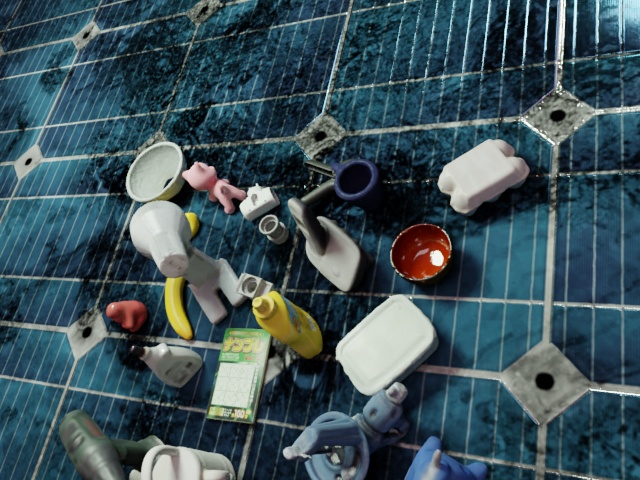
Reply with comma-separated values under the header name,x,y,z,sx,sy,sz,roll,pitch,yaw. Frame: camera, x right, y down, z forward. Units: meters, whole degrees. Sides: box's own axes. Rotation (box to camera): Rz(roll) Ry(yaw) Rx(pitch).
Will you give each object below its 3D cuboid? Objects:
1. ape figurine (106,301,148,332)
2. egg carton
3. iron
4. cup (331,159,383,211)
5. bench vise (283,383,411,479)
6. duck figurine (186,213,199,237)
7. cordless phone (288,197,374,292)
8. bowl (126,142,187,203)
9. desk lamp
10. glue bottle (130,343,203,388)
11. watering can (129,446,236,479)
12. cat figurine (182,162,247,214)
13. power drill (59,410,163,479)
name,x,y,z,sx,sy,sz,roll,pitch,yaw
ape figurine,-0.427,0.161,1.247,0.076,0.092,0.077,-38,54,4
egg carton,0.295,-0.115,1.044,0.150,0.070,0.107,-32,55,8
iron,0.133,0.410,0.804,0.118,0.142,0.258,21,75,33
cup,0.076,-0.105,1.133,0.117,0.095,0.092,36,84,36
bench vise,0.035,0.288,0.869,0.121,0.220,0.207,23,76,34
duck figurine,-0.337,-0.038,1.310,0.104,0.086,0.077,-24,56,14
cordless phone,0.010,0.004,1.053,0.094,0.186,0.147,-49,54,-4
bowl,-0.385,-0.152,1.402,0.167,0.075,0.167,-12,60,21
desk lamp,-0.270,0.039,1.157,0.118,0.214,0.202,-42,54,1
glue bottle,-0.301,0.231,1.097,0.078,0.174,0.037,-46,54,-2
watering can,-0.240,0.405,0.962,0.173,0.195,0.100,-32,55,8
cat figurine,-0.246,-0.129,1.293,0.127,0.118,0.067,31,81,35
power drill,-0.355,0.388,1.019,0.228,0.209,0.076,24,77,34
